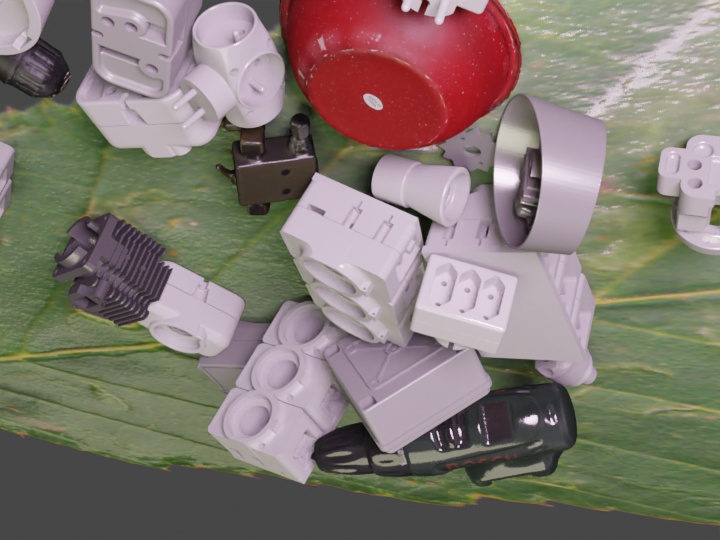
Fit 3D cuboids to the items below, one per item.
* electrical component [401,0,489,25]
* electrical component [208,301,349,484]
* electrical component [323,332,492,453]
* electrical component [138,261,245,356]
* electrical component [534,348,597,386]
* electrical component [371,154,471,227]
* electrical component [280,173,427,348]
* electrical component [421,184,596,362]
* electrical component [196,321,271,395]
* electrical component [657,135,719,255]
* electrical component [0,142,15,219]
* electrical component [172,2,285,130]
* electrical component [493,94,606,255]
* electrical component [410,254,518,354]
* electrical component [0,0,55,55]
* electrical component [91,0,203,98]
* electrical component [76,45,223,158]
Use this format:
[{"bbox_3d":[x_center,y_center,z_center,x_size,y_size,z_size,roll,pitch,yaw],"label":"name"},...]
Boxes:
[{"bbox_3d":[0.043,-0.164,0.582,0.066,0.076,0.047,20,151,-4],"label":"electrical component"},{"bbox_3d":[-0.062,0.108,0.999,0.089,0.150,0.061,12,151,37],"label":"electrical component"},{"bbox_3d":[0.039,0.085,0.918,0.056,0.109,0.108,62,173,-32],"label":"electrical component"},{"bbox_3d":[-0.169,0.042,1.053,0.095,0.059,0.054,29,148,-17],"label":"electrical component"},{"bbox_3d":[0.183,0.081,0.943,0.043,0.043,0.062,-15,145,43],"label":"electrical component"},{"bbox_3d":[0.042,-0.061,0.782,0.065,0.044,0.044,19,153,27],"label":"electrical component"},{"bbox_3d":[0.000,0.000,0.846,0.089,0.061,0.150,25,162,18],"label":"electrical component"},{"bbox_3d":[0.120,0.005,0.832,0.089,0.061,0.150,1,146,28],"label":"electrical component"},{"bbox_3d":[-0.105,0.088,1.092,0.096,0.061,0.061,-2,145,30],"label":"electrical component"},{"bbox_3d":[0.232,-0.047,0.693,0.078,0.058,0.057,8,146,17],"label":"electrical component"},{"bbox_3d":[-0.403,-0.102,0.942,0.186,0.060,0.105,23,150,-9],"label":"electrical component"},{"bbox_3d":[-0.093,-0.125,0.720,0.044,0.079,0.077,36,159,29],"label":"electrical component"},{"bbox_3d":[0.120,-0.060,0.696,0.064,0.099,0.099,12,150,-1],"label":"electrical component"},{"bbox_3d":[0.073,0.034,0.793,0.066,0.047,0.076,16,150,5],"label":"electrical component"},{"bbox_3d":[-0.246,-0.199,0.697,0.108,0.060,0.108,14,150,8],"label":"electrical component"},{"bbox_3d":[-0.137,-0.166,0.694,0.054,0.059,0.095,20,150,-2],"label":"electrical component"},{"bbox_3d":[-0.147,-0.121,0.778,0.095,0.053,0.059,2,146,26],"label":"electrical component"}]
